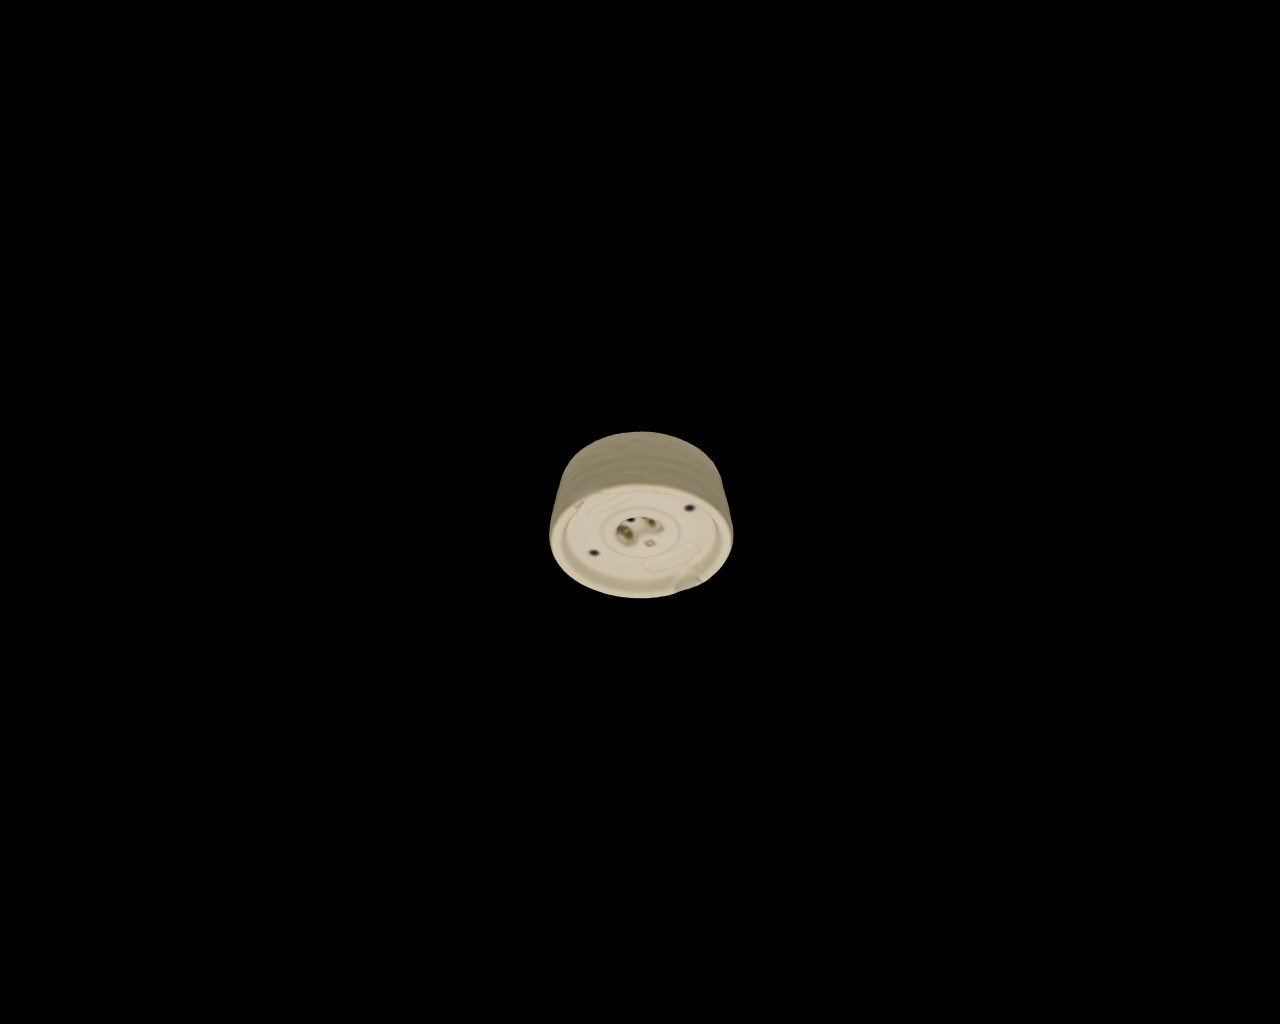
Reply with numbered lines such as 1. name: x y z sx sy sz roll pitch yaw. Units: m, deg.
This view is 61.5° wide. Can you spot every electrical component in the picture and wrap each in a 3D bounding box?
1. electrical component: 0.001 -0.003 0.650 0.108 0.060 0.108 0 -41 0
